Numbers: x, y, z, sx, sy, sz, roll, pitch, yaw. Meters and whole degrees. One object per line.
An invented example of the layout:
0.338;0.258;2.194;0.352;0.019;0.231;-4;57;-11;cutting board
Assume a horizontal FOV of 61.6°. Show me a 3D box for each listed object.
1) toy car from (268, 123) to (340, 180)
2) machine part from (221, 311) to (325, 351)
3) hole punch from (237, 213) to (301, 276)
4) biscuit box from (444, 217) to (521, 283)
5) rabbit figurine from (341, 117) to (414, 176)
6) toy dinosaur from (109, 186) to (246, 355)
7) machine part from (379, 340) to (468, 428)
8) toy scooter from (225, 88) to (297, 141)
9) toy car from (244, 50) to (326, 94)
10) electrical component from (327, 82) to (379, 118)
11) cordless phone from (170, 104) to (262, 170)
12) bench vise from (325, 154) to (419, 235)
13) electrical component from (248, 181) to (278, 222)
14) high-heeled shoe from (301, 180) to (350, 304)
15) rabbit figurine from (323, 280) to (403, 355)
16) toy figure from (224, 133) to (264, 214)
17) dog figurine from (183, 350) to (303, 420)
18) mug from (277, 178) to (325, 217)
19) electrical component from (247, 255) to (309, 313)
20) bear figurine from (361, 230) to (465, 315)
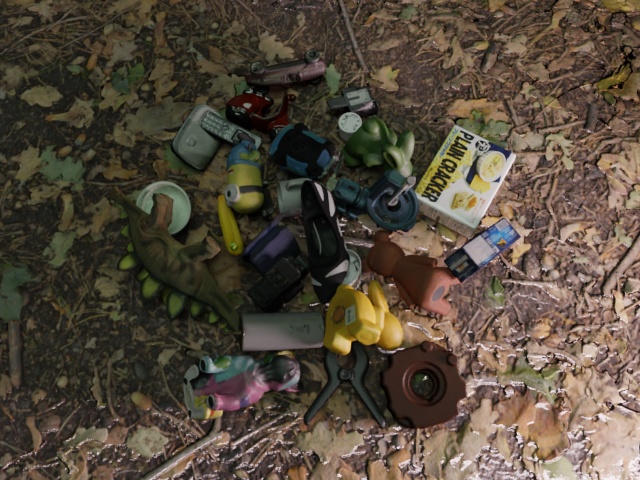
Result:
-0.028;-0.190;1.239;0.162;0.102;0.109;28;79;21;toy car
-0.079;0.186;1.100;0.243;0.079;0.079;1;70;-13;machine part
-0.105;0.024;1.165;0.092;0.115;0.142;44;77;7;hole punch
0.344;0.018;1.129;0.202;0.063;0.059;-26;73;-43;biscuit box
0.157;-0.199;1.228;0.121;0.159;0.170;-43;90;-23;rabbit figurine
-0.295;0.058;1.144;0.471;0.105;0.198;42;97;7;toy dinosaur
0.209;0.293;1.088;0.179;0.056;0.179;-1;72;2;machine part
-0.131;-0.316;1.304;0.184;0.075;0.135;26;73;7;toy scooter
-0.083;-0.408;1.326;0.202;0.089;0.053;-13;67;-4;toy car
0.078;-0.332;1.317;0.119;0.047;0.075;-20;71;-5;electrical component
-0.242;-0.222;1.271;0.184;0.088;0.146;26;73;6;cordless phone
0.126;-0.099;1.143;0.223;0.240;0.129;37;71;-3;bench vise
-0.136;-0.092;1.239;0.078;0.045;0.102;-6;70;-2;electrical component
-0.002;-0.003;1.114;0.086;0.145;0.249;-14;50;21;high-heeled shoe
0.097;0.169;1.103;0.173;0.122;0.162;26;37;-28;rabbit figurine
-0.166;-0.146;1.199;0.089;0.082;0.180;3;68;-2;toy figure
-0.145;0.284;1.082;0.219;0.191;0.108;0;63;-35;dog figurine
-0.039;-0.106;1.215;0.107;0.109;0.081;-8;57;-14;mug
-0.084;0.094;1.135;0.134;0.114;0.058;-42;76;-10;electrical component
0.191;0.068;1.152;0.196;0.132;0.120;36;110;42;bear figurine
